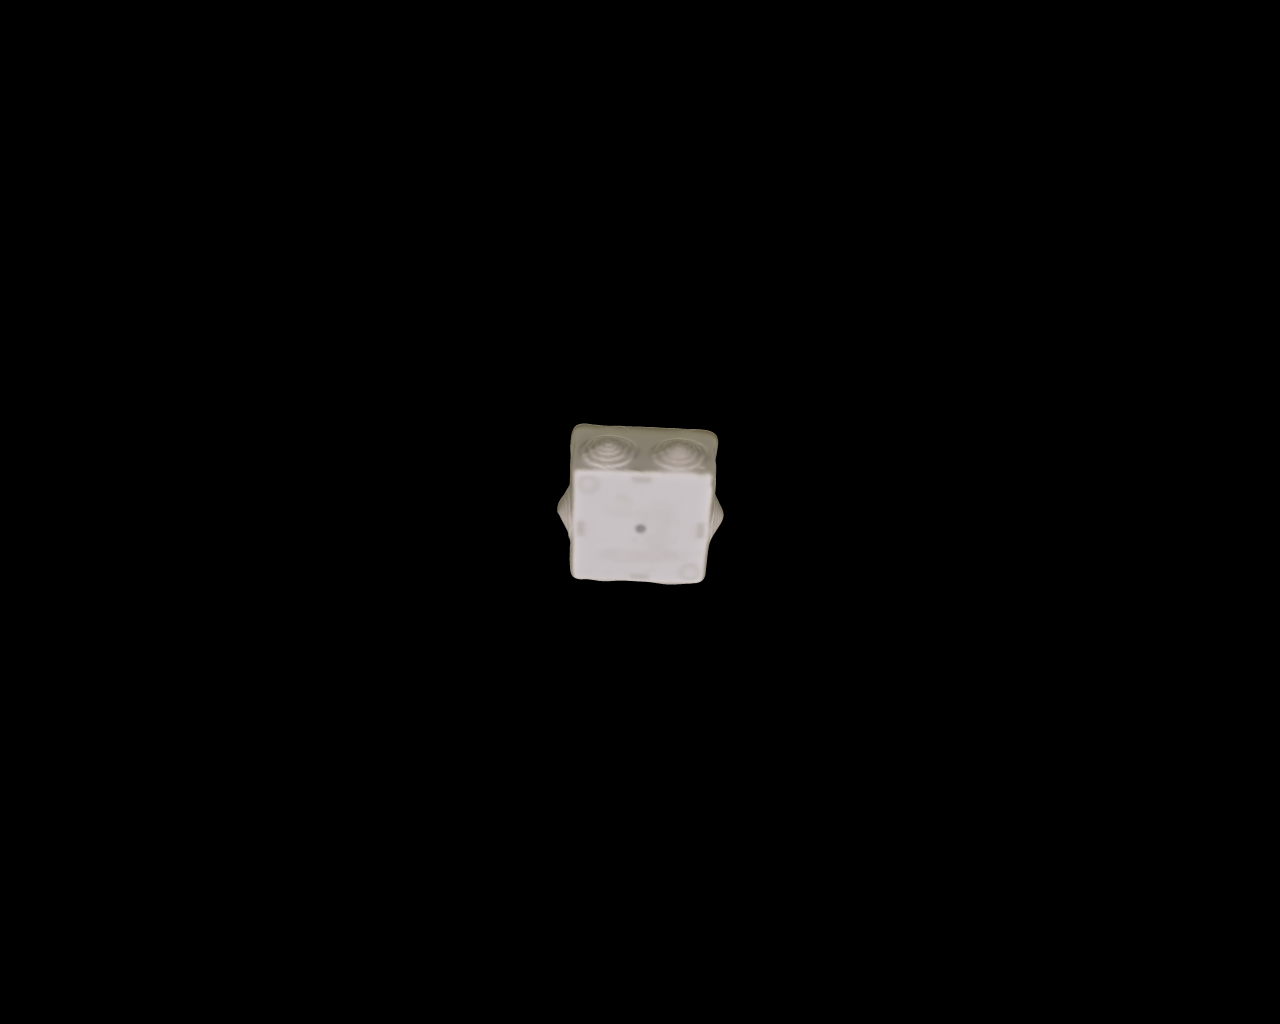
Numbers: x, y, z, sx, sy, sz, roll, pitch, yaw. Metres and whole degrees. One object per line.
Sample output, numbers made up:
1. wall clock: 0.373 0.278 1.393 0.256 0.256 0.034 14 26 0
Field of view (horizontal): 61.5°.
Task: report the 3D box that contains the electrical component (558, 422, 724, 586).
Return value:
1. electrical component: 0.001 -0.003 0.650 0.100 0.099 0.048 3 35 -2
